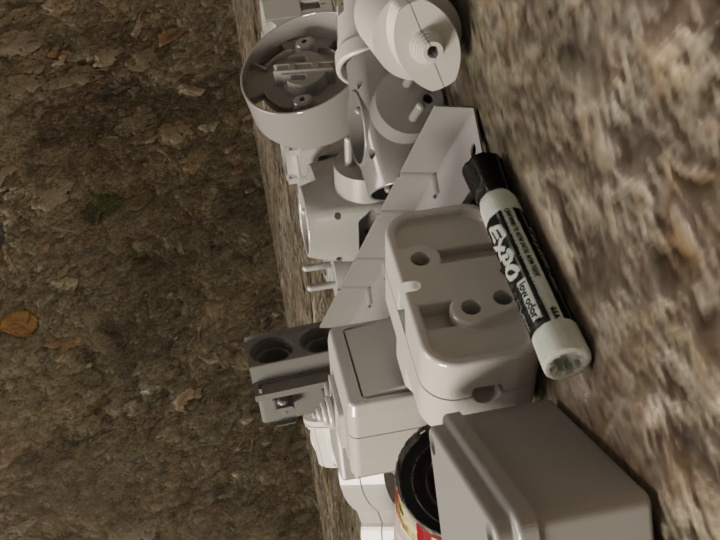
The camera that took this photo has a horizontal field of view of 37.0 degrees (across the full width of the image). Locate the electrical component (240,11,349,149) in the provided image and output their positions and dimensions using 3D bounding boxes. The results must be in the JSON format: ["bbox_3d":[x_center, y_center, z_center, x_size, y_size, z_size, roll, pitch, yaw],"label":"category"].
[{"bbox_3d":[-0.039,-0.141,0.798,0.064,0.099,0.099,81,176,-56],"label":"electrical component"}]

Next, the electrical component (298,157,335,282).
[{"bbox_3d":[-0.018,-0.041,0.889,0.108,0.060,0.108,171,90,-83],"label":"electrical component"}]

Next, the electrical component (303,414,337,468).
[{"bbox_3d":[-0.009,0.144,0.989,0.080,0.080,0.051,-142,37,-80],"label":"electrical component"}]

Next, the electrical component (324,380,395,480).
[{"bbox_3d":[0.028,0.092,0.602,0.075,0.083,0.047,-116,18,-66],"label":"electrical component"}]

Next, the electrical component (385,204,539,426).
[{"bbox_3d":[0.045,0.024,0.497,0.059,0.054,0.095,88,170,-47],"label":"electrical component"}]

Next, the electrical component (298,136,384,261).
[{"bbox_3d":[0.003,-0.048,0.646,0.043,0.077,0.079,-106,12,-49],"label":"electrical component"}]

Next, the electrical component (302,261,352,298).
[{"bbox_3d":[0.000,0.000,0.735,0.047,0.077,0.065,89,169,-47],"label":"electrical component"}]

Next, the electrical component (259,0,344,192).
[{"bbox_3d":[-0.048,-0.167,0.970,0.105,0.060,0.186,99,160,-69],"label":"electrical component"}]

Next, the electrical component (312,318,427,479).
[{"bbox_3d":[0.022,0.060,0.554,0.061,0.096,0.061,-108,12,-51],"label":"electrical component"}]

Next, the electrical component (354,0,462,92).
[{"bbox_3d":[0.025,-0.115,0.517,0.081,0.043,0.043,-113,15,-62],"label":"electrical component"}]

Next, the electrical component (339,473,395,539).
[{"bbox_3d":[0.044,0.165,0.679,0.074,0.052,0.138,-11,103,39],"label":"electrical component"}]

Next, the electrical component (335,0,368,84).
[{"bbox_3d":[0.003,-0.145,0.679,0.040,0.040,0.046,95,170,-64],"label":"electrical component"}]

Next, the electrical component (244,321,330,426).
[{"bbox_3d":[-0.028,0.080,0.877,0.078,0.121,0.063,-111,11,-57],"label":"electrical component"}]

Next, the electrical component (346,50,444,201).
[{"bbox_3d":[0.022,-0.084,0.581,0.079,0.044,0.077,131,131,-75],"label":"electrical component"}]

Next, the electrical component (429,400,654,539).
[{"bbox_3d":[0.070,0.119,0.414,0.108,0.056,0.108,-128,29,-76],"label":"electrical component"}]
